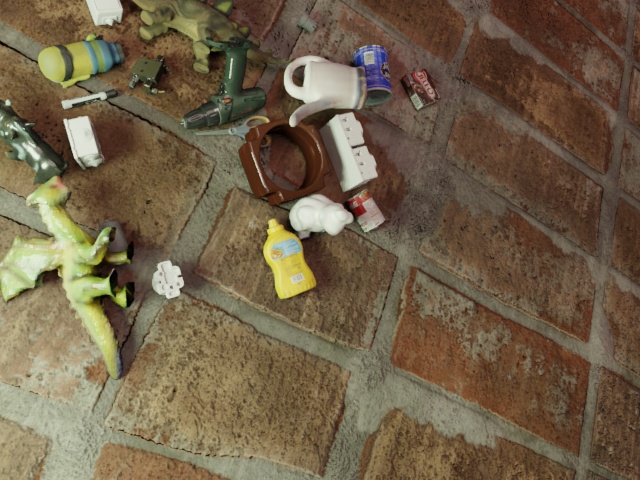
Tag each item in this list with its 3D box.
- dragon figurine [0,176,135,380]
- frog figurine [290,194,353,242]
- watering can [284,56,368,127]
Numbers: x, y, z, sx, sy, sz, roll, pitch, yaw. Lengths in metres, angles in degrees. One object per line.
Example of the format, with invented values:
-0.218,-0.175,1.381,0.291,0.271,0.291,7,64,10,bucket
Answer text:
-0.507,0.079,1.022,0.243,0.122,0.409,3,94,-3,dragon figurine
0.004,-0.064,1.272,0.138,0.157,0.124,-3,78,-27,frog figurine
0.017,-0.384,1.342,0.224,0.101,0.356,5,45,-7,watering can
